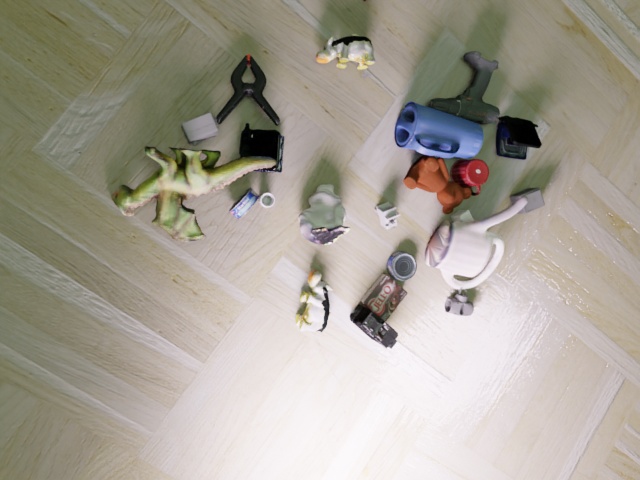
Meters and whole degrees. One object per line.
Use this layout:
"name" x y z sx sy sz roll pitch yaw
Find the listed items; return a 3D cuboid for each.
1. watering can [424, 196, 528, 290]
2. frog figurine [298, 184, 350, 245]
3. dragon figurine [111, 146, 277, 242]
"watering can" 0.442 -0.003 1.500 0.224 0.106 0.341 14 117 -11
"frog figurine" 0.004 -0.072 1.435 0.137 0.120 0.163 -12 59 -7
"dragon figurine" -0.326 -0.116 1.312 0.410 0.122 0.242 6 93 -3
